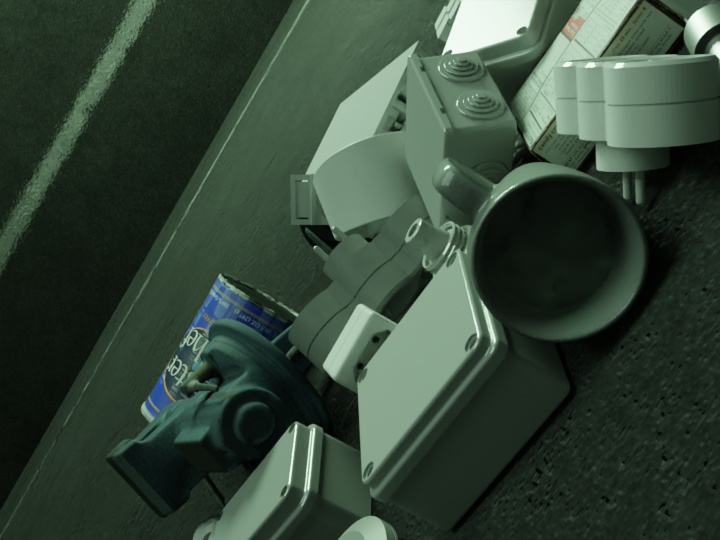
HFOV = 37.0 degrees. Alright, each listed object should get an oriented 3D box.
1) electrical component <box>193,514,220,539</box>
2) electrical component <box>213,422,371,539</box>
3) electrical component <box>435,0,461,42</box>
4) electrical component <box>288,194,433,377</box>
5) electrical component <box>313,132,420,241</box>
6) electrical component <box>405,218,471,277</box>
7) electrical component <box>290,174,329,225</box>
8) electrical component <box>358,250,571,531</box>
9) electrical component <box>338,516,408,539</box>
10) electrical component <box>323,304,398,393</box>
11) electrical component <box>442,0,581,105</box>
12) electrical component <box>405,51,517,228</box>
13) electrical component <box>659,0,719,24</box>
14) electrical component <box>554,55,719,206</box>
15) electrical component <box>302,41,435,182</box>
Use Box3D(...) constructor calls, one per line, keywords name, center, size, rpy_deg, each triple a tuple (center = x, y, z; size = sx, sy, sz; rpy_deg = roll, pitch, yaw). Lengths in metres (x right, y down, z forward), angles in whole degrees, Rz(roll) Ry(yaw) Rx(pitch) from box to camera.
Box3D(name="electrical component", center=(-0.091, 0.202, 0.789), size=(0.079, 0.043, 0.077), rpy_deg=(-58, 16, 7))
Box3D(name="electrical component", center=(-0.046, 0.163, 0.693), size=(0.113, 0.057, 0.078), rpy_deg=(-52, 17, 26))
Box3D(name="electrical component", center=(0.099, -0.234, 0.980), size=(0.066, 0.048, 0.055), rpy_deg=(-90, 26, -61))
Box3D(name="electrical component", center=(0.000, 0.000, 0.744), size=(0.138, 0.074, 0.052), rpy_deg=(-47, -20, -4))
Box3D(name="electrical component", center=(0.018, -0.060, 0.811), size=(0.099, 0.099, 0.064), rpy_deg=(-27, 77, 63))
Box3D(name="electrical component", center=(0.058, -0.010, 0.667), size=(0.048, 0.062, 0.048), rpy_deg=(-53, 17, 24))
Box3D(name="electrical component", center=(-0.016, -0.059, 0.893), size=(0.064, 0.081, 0.042), rpy_deg=(-64, -26, -85))
Box3D(name="electrical component", center=(0.051, 0.061, 0.574), size=(0.108, 0.056, 0.108), rpy_deg=(-54, 17, 21))
Box3D(name="electrical component", center=(0.008, 0.167, 0.529), size=(0.080, 0.051, 0.080), rpy_deg=(-53, 17, 24))
Box3D(name="electrical component", center=(0.015, 0.056, 0.678), size=(0.047, 0.066, 0.077), rpy_deg=(-60, 14, -1))
Box3D(name="electrical component", center=(0.112, -0.171, 0.752), size=(0.078, 0.057, 0.113), rpy_deg=(-10, 47, 39))
Box3D(name="electrical component", center=(0.065, -0.084, 0.703), size=(0.099, 0.048, 0.099), rpy_deg=(89, 167, -45))
Box3D(name="electrical component", center=(0.199, -0.204, 0.590), size=(0.108, 0.056, 0.108), rpy_deg=(-50, 18, 32))
Box3D(name="electrical component", center=(0.138, -0.070, 0.547), size=(0.138, 0.052, 0.073), rpy_deg=(-117, 21, -78))
Box3D(name="electrical component", center=(0.019, -0.122, 0.997), size=(0.105, 0.060, 0.186), rpy_deg=(-65, 16, -18))
